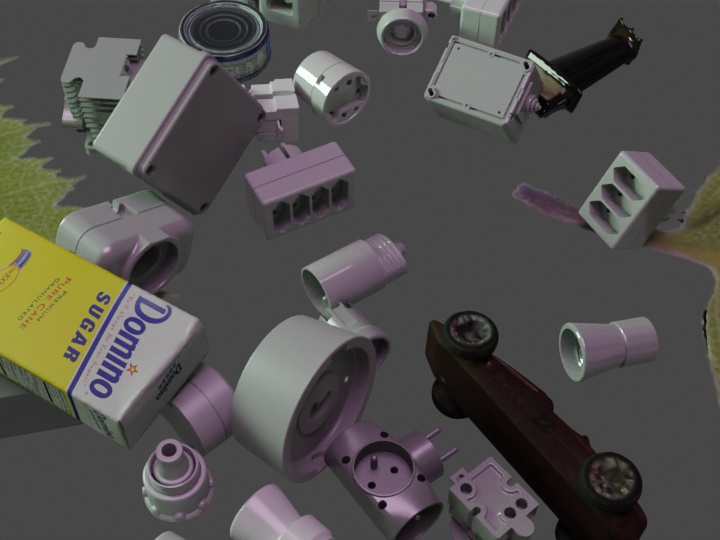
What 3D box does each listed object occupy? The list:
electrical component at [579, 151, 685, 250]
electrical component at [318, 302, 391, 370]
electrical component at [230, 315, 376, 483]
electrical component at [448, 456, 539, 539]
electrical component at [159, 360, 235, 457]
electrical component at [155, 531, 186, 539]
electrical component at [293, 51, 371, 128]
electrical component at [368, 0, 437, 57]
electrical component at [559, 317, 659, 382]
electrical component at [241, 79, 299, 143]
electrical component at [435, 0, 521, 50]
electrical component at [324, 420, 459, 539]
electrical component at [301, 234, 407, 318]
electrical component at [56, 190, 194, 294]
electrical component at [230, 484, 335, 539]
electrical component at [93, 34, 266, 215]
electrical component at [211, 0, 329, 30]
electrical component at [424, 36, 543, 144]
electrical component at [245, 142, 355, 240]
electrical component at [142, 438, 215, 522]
[{"bbox_3d":[0.231,-0.056,0.873,0.077,0.065,0.047,-3,45,-41],"label":"electrical component"},{"bbox_3d":[-0.006,0.050,0.798,0.040,0.040,0.046,-28,51,-21],"label":"electrical component"},{"bbox_3d":[-0.043,0.082,0.731,0.060,0.108,0.108,25,55,25],"label":"electrical component"},{"bbox_3d":[0.084,0.160,0.701,0.048,0.055,0.066,-33,59,-24],"label":"electrical component"},{"bbox_3d":[-0.151,0.082,0.762,0.074,0.052,0.138,-35,60,-25],"label":"electrical component"},{"bbox_3d":[-0.105,0.198,0.679,0.078,0.040,0.040,26,56,18],"label":"electrical component"},{"bbox_3d":[-0.026,-0.162,0.957,0.055,0.055,0.047,-34,56,-24],"label":"electrical component"},{"bbox_3d":[0.040,-0.235,1.020,0.066,0.048,0.055,1,44,1],"label":"electrical component"},{"bbox_3d":[0.186,0.056,0.795,0.065,0.044,0.044,-9,52,-13],"label":"electrical component"},{"bbox_3d":[-0.085,-0.138,0.941,0.055,0.048,0.066,-5,45,-11],"label":"electrical component"},{"bbox_3d":[0.110,-0.259,1.039,0.076,0.047,0.083,18,54,14],"label":"electrical component"},{"bbox_3d":[0.030,0.134,0.728,0.079,0.044,0.077,-30,58,-22],"label":"electrical component"},{"bbox_3d":[0.000,0.000,0.834,0.081,0.043,0.043,-28,57,-21],"label":"electrical component"},{"bbox_3d":[-0.177,-0.017,0.824,0.059,0.053,0.095,36,37,25],"label":"electrical component"},{"bbox_3d":[-0.050,0.173,0.696,0.055,0.045,0.045,35,59,24],"label":"electrical component"},{"bbox_3d":[-0.141,-0.113,0.860,0.056,0.109,0.108,30,86,24],"label":"electrical component"},{"bbox_3d":[-0.063,-0.325,1.080,0.105,0.060,0.186,20,54,15],"label":"electrical component"},{"bbox_3d":[0.115,-0.153,0.937,0.096,0.061,0.061,24,86,22],"label":"electrical component"},{"bbox_3d":[-0.057,-0.078,0.893,0.083,0.047,0.075,-22,55,-17],"label":"electrical component"},{"bbox_3d":[-0.123,0.135,0.714,0.048,0.062,0.048,0,51,-1],"label":"electrical component"}]
